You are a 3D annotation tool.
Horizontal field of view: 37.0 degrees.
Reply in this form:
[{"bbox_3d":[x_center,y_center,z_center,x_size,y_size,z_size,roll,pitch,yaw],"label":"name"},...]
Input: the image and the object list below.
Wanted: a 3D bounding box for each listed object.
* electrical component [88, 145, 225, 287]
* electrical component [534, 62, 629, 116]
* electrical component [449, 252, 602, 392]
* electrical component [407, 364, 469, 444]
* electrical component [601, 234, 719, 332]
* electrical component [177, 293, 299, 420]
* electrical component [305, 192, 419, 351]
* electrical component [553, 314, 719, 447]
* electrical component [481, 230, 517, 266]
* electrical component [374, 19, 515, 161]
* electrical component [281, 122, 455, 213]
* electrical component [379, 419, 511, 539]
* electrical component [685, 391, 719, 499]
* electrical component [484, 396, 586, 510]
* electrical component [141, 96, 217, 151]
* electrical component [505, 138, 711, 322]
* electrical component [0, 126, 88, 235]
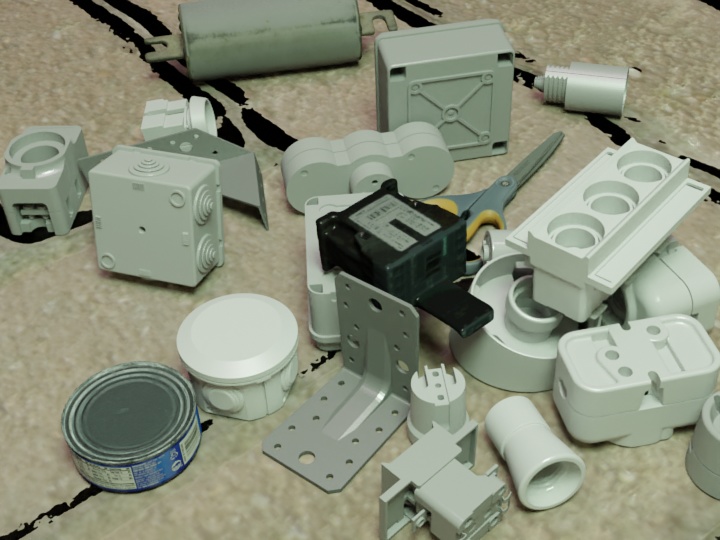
[{"bbox_3d":[-0.153,-0.040,0.807,0.100,0.099,0.048,10,30,15],"label":"electrical component"},{"bbox_3d":[0.198,-0.165,0.967,0.081,0.043,0.043,9,42,15],"label":"electrical component"},{"bbox_3d":[0.115,0.037,0.744,0.099,0.064,0.099,4,52,-5],"label":"electrical component"},{"bbox_3d":[0.050,0.088,0.685,0.040,0.046,0.040,-2,41,2],"label":"electrical component"},{"bbox_3d":[0.199,0.010,0.759,0.059,0.053,0.095,-18,43,-16],"label":"electrical component"},{"bbox_3d":[-0.080,0.058,0.724,0.080,0.051,0.080,-2,41,1],"label":"electrical component"},{"bbox_3d":[0.000,0.000,0.781,0.078,0.057,0.113,-4,41,-1],"label":"electrical component"},{"bbox_3d":[0.174,0.072,0.684,0.095,0.059,0.053,-9,41,-7],"label":"electrical component"},{"bbox_3d":[0.122,-0.012,0.791,0.065,0.044,0.044,0,41,-5],"label":"electrical component"},{"bbox_3d":[0.070,-0.148,0.908,0.109,0.108,0.056,-9,44,-6],"label":"electrical component"},{"bbox_3d":[0.009,-0.072,0.867,0.138,0.052,0.073,-9,42,-6],"label":"electrical component"},{"bbox_3d":[0.050,0.132,0.637,0.081,0.042,0.064,-34,51,-30],"label":"electrical component"},{"bbox_3d":[0.229,0.105,0.652,0.055,0.047,0.055,-2,41,2],"label":"electrical component"},{"bbox_3d":[0.104,0.109,0.662,0.044,0.044,0.065,-15,37,-13],"label":"electrical component"},{"bbox_3d":[-0.158,-0.126,0.947,0.055,0.048,0.066,-9,41,5],"label":"electrical component"},{"bbox_3d":[0.164,-0.026,0.710,0.079,0.063,0.121,28,52,32],"label":"electrical component"},{"bbox_3d":[-0.261,-0.079,0.891,0.050,0.055,0.089,0,41,4],"label":"electrical component"}]
